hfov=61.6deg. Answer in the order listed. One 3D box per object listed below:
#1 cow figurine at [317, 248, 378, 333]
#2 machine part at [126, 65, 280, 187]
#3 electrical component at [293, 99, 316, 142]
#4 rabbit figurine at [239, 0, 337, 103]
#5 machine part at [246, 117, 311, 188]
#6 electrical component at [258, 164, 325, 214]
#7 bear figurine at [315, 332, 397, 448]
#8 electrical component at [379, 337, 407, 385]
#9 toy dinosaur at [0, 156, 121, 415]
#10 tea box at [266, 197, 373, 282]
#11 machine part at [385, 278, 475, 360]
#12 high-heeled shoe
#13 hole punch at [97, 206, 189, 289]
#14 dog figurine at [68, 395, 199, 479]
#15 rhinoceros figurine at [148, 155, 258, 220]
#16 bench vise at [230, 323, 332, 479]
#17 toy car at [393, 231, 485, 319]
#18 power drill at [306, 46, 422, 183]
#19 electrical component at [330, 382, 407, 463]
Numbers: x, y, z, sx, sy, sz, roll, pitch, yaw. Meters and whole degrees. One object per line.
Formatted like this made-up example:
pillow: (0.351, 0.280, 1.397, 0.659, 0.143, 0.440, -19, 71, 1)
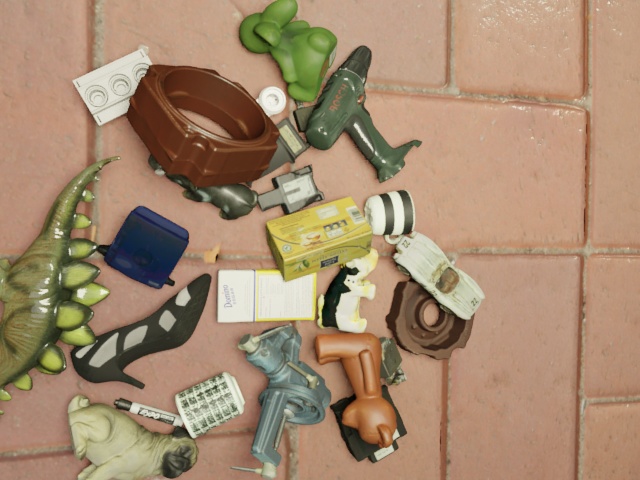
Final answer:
cow figurine: (0.051, 0.089, 1.001, 0.098, 0.068, 0.167, 14, 86, -10)
machine part: (-0.178, -0.184, 0.847, 0.201, 0.087, 0.201, -14, 61, -49)
electrical component: (-0.014, -0.227, 0.996, 0.063, 0.021, 0.094, -20, 96, -15)
rabbit figurine: (-0.067, -0.332, 0.922, 0.170, 0.159, 0.121, 24, 86, 3)
machine part: (-0.090, -0.155, 0.968, 0.139, 0.039, 0.084, -42, 105, -12)
electrical component: (-0.058, -0.083, 0.973, 0.119, 0.048, 0.074, -26, 98, -13)
bear figurine: (0.062, 0.265, 0.942, 0.132, 0.120, 0.196, -4, 72, 0)
electrical component: (0.132, 0.229, 1.019, 0.078, 0.045, 0.102, -25, 95, -49)
toy dinosaur: (-0.435, 0.080, 0.827, 0.199, 0.105, 0.471, 16, 95, -7)
tea box: (-0.002, -0.003, 0.960, 0.170, 0.068, 0.098, -17, 53, -13)
machine part: (0.217, 0.145, 1.053, 0.179, 0.056, 0.179, 0, 88, -16)
high-heeled shoe: (-0.301, 0.139, 0.915, 0.145, 0.086, 0.249, 25, 64, 15)
hole punch: (-0.286, 0.015, 0.893, 0.142, 0.092, 0.115, 30, 87, -18)
dog figurine: (-0.310, 0.325, 0.898, 0.190, 0.121, 0.172, -11, 98, -29)
rhinoceros figurine: (-0.197, -0.096, 0.902, 0.190, 0.112, 0.073, 31, 85, -22)
bench vise: (-0.070, 0.271, 0.910, 0.223, 0.129, 0.241, 57, 36, -36)
toy car: (0.220, 0.066, 0.998, 0.201, 0.056, 0.073, 42, 77, -12)
power drill: (0.091, -0.223, 0.989, 0.207, 0.086, 0.232, 45, 63, -19)
electrical component: (0.096, 0.352, 1.023, 0.115, 0.058, 0.134, -23, 97, -12)
